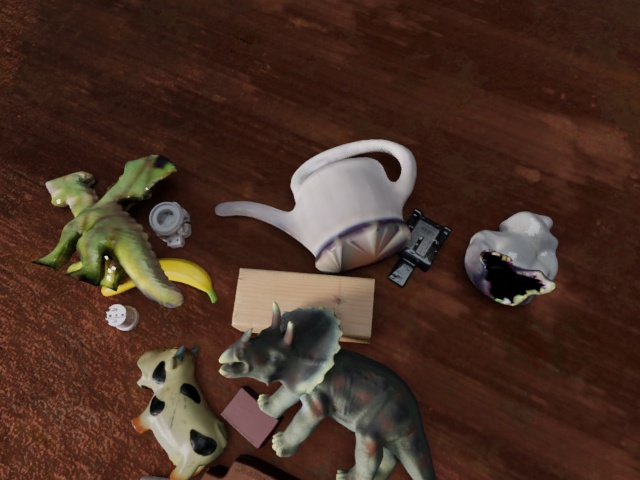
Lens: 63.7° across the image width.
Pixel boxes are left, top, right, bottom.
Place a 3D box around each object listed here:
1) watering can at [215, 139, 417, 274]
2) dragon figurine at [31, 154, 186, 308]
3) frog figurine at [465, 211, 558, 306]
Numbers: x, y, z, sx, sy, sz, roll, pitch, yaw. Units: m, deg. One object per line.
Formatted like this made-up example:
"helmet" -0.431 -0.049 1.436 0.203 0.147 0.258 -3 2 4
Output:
"watering can" 0.003 -0.042 0.837 0.347 0.102 0.229 -22 56 6
"dragon figurine" -0.313 -0.039 0.820 0.411 0.120 0.246 10 69 29
"frog figurine" 0.305 0.020 0.816 0.138 0.120 0.163 14 39 17
